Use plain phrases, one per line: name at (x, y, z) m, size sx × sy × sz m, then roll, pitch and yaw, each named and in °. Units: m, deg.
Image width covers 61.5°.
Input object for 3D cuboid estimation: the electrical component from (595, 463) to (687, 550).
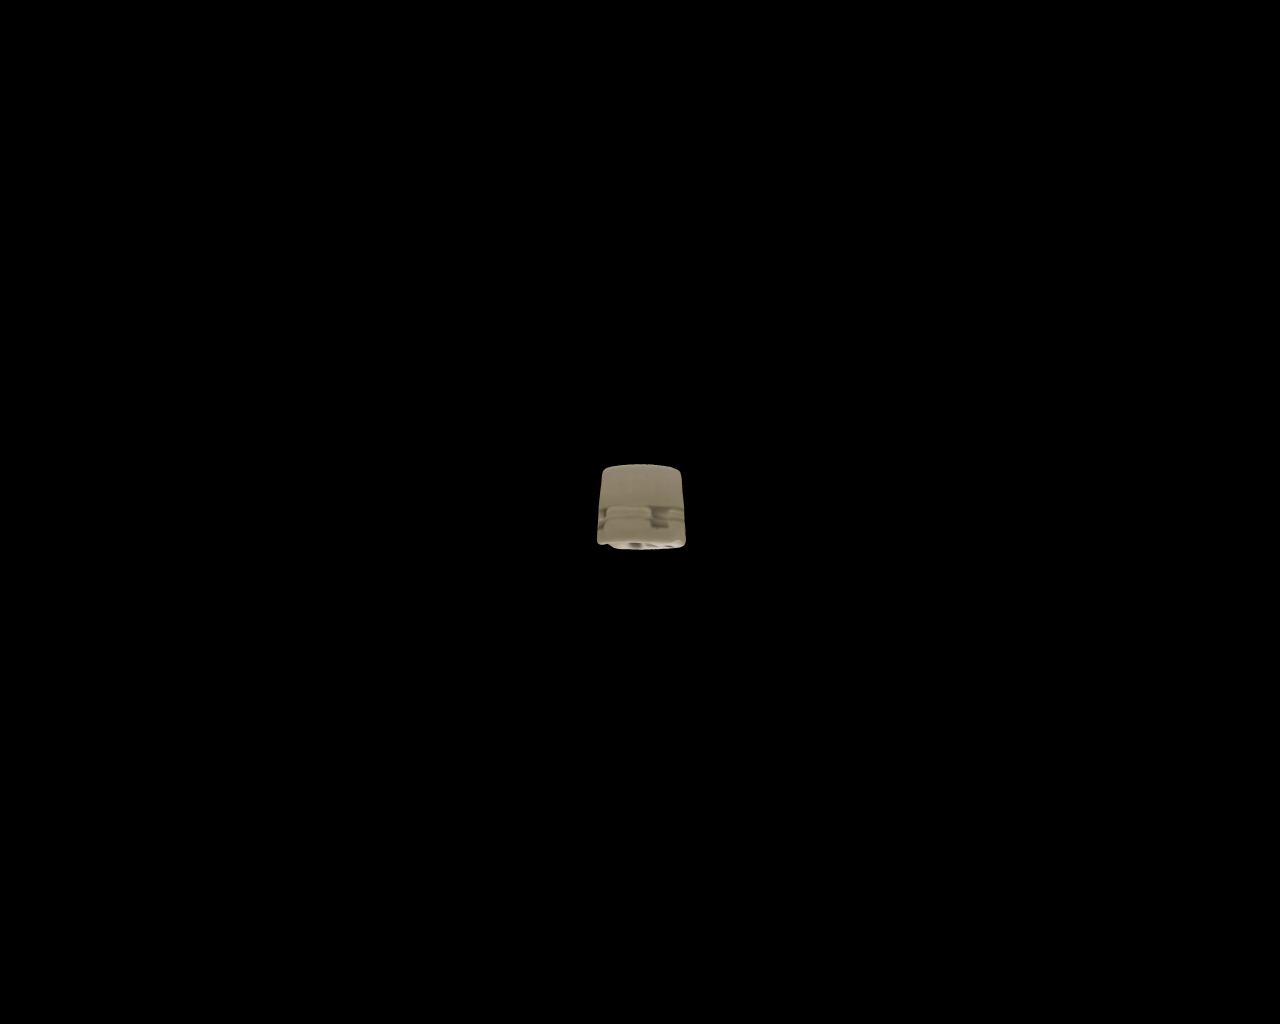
electrical component at (0.001, -0.003, 0.650) m, size 0.055 × 0.047 × 0.055 m, roll 0°, pitch -7°, yaw 0°
